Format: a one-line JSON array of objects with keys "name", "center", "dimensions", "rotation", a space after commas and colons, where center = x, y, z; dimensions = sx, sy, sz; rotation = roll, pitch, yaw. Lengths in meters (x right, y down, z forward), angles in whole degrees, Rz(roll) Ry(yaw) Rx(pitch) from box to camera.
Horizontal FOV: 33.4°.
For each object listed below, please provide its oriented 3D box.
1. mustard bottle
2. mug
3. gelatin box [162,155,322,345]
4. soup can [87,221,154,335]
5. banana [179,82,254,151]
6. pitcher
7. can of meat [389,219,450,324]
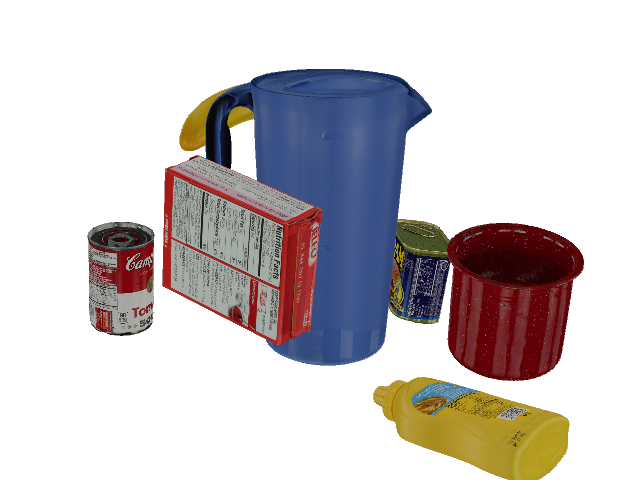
[{"name": "mustard bottle", "center": [0.129, 0.170, 1.009], "dimensions": [0.192, 0.058, 0.096], "rotation": [13, 21, 40]}, {"name": "mug", "center": [0.129, 0.039, 0.759], "dimensions": [0.093, 0.081, 0.117], "rotation": [-7, 29, -14]}, {"name": "gelatin box", "center": [-0.043, 0.004, 0.563], "dimensions": [0.089, 0.073, 0.030], "rotation": [24, 33, 30]}, {"name": "soup can", "center": [-0.209, 0.040, 1.116], "dimensions": [0.068, 0.102, 0.068], "rotation": [3, 23, -2]}, {"name": "banana", "center": [-0.069, -0.132, 1.092], "dimensions": [0.197, 0.037, 0.070], "rotation": [-13, 52, -37]}, {"name": "pitcher", "center": [-0.004, -0.023, 0.913], "dimensions": [0.144, 0.243, 0.149], "rotation": [-12, 23, -36]}, {"name": "can of meat", "center": [0.102, 0.033, 1.153], "dimensions": [0.057, 0.084, 0.102], "rotation": [5, 19, -11]}]
